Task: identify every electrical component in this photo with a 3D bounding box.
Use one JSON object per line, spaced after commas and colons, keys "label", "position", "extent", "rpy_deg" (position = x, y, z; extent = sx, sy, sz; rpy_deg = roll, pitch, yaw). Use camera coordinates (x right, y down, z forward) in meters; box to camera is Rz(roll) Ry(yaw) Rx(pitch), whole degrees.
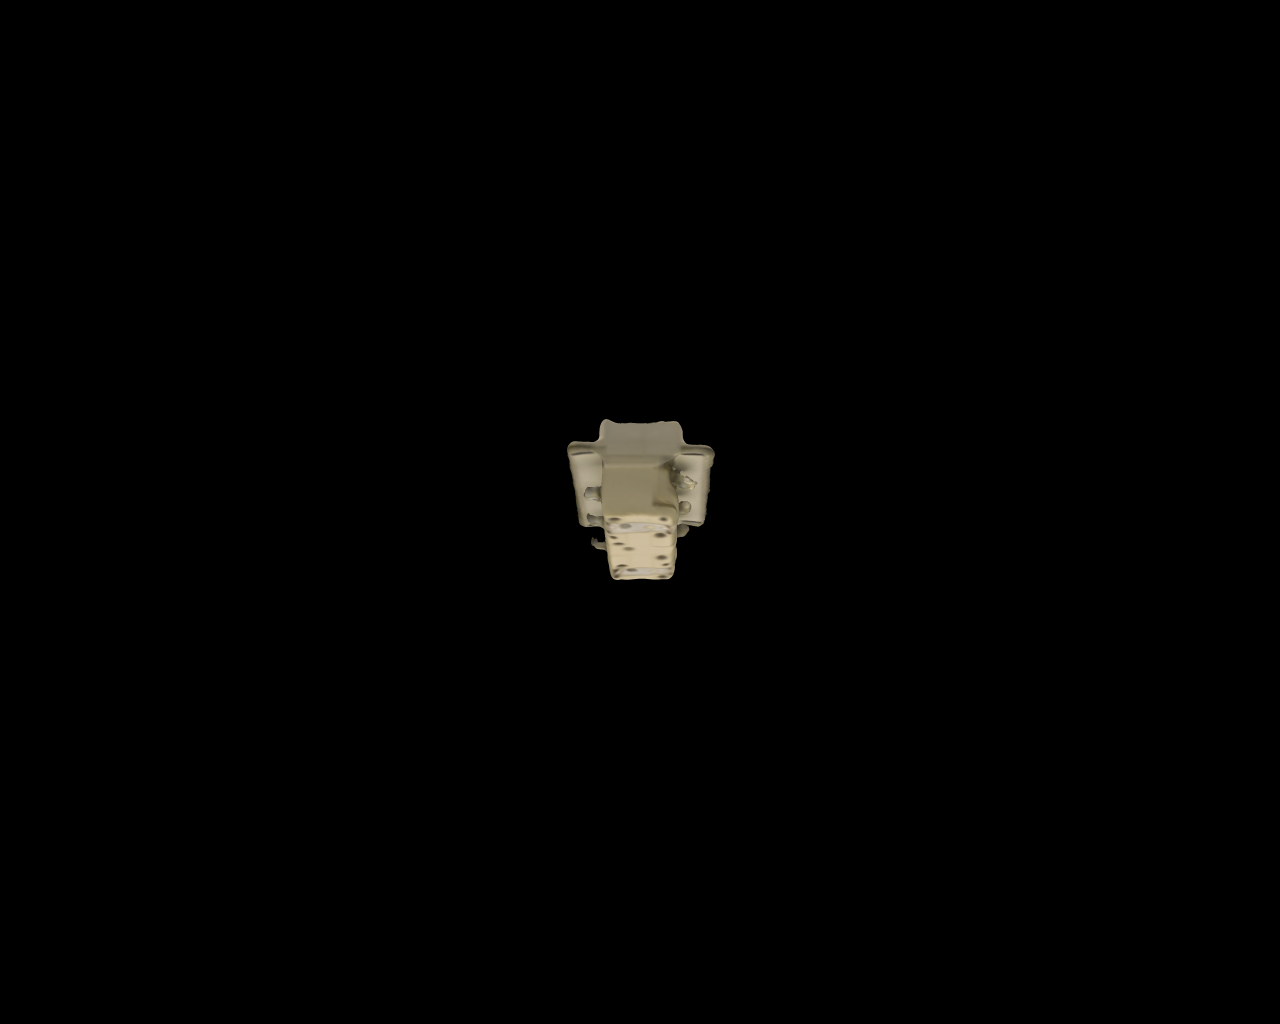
{"label": "electrical component", "position": [0.001, -0.003, 0.650], "extent": [0.079, 0.063, 0.121], "rpy_deg": [0, -21, 0]}
